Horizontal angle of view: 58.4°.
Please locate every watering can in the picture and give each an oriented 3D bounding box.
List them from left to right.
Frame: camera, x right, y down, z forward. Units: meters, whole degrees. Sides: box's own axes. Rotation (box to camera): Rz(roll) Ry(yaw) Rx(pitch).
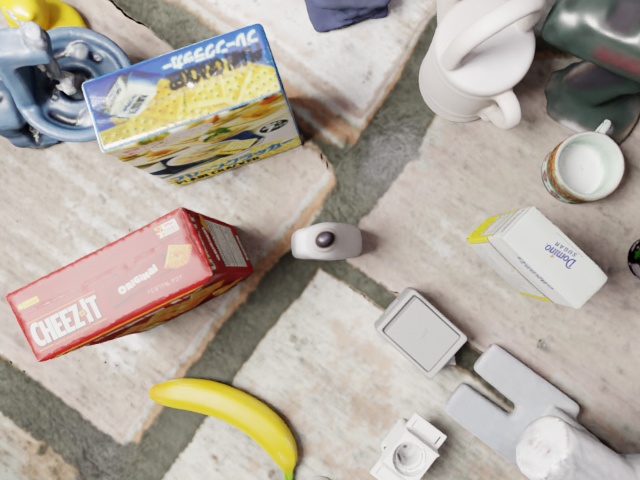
[{"bbox_3d":[0.156,-0.196,0.572,0.173,0.194,0.101,43,90,3],"label":"watering can"}]

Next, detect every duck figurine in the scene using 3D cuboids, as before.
[{"bbox_3d":[-0.315,-0.244,0.643,0.104,0.086,0.077,40,90,3],"label":"duck figurine"}]

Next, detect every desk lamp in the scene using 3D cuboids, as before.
[{"bbox_3d":[0.239,0.213,0.545,0.203,0.213,0.118,36,89,3],"label":"desk lamp"}]

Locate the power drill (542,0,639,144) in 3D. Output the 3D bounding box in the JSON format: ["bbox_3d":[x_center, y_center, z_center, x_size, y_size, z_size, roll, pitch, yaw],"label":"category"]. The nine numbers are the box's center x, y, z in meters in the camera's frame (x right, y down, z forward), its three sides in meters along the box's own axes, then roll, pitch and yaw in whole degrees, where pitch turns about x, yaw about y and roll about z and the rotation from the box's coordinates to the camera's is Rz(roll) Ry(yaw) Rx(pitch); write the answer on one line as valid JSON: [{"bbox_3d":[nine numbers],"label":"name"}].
[{"bbox_3d":[0.315,-0.158,0.559,0.229,0.208,0.076,27,89,3],"label":"power drill"}]

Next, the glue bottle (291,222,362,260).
[{"bbox_3d":[0.005,0.002,0.580,0.078,0.173,0.037,-5,87,2],"label":"glue bottle"}]

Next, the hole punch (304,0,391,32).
[{"bbox_3d":[0.027,-0.302,0.632,0.101,0.091,0.109,-14,87,1],"label":"hole punch"}]

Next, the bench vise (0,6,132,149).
[{"bbox_3d":[-0.284,-0.143,0.571,0.207,0.220,0.121,-28,87,1],"label":"bench vise"}]
